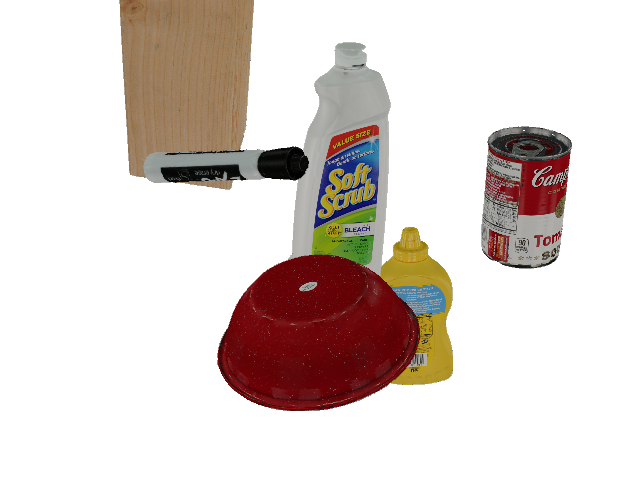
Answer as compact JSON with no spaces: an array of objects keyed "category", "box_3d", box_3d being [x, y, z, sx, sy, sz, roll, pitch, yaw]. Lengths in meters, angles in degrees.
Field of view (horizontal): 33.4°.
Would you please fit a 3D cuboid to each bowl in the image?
[{"category":"bowl","box_3d":[-0.005,0.058,0.828,0.162,0.055,0.162,-7,32,4]}]

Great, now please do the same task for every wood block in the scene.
[{"category":"wood block","box_3d":[-0.105,-0.147,0.858,0.091,0.090,0.206,9,-40,0]}]

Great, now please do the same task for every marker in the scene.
[{"category":"marker","box_3d":[-0.056,-0.044,0.628,0.121,0.020,0.020,2,1,38]}]

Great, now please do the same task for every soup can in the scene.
[{"category":"soup can","box_3d":[0.171,-0.036,0.894,0.068,0.102,0.068,0,26,0]}]

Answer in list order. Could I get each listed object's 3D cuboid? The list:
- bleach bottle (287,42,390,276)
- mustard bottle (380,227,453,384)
[{"category":"bleach bottle","box_3d":[0.018,-0.075,1.087,0.102,0.251,0.068,-3,26,-9]},{"category":"mustard bottle","box_3d":[0.108,0.076,1.263,0.096,0.192,0.058,-1,23,5]}]
